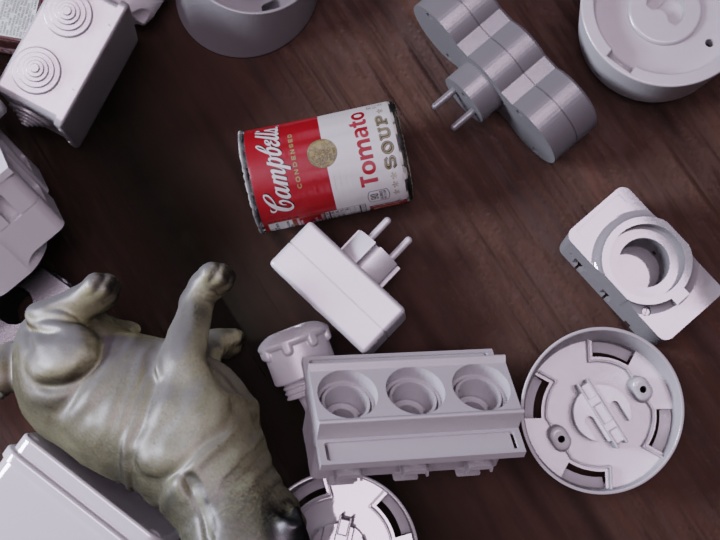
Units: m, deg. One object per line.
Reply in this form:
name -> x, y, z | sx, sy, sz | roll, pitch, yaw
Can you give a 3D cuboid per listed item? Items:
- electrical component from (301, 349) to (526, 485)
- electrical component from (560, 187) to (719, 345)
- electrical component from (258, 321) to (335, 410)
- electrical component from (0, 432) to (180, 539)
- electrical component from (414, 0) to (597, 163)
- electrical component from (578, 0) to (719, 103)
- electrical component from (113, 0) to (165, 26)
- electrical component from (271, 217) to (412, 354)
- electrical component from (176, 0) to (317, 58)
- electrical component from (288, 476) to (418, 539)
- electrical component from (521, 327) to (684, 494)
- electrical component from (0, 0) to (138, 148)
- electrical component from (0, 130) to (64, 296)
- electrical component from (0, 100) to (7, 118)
electrical component -> 0.029, 0.090, 0.650 | 0.121, 0.063, 0.078 | -2, 46, -13
electrical component -> 0.175, -0.002, 0.676 | 0.050, 0.055, 0.089 | -41, 81, -3
electrical component -> -0.034, 0.066, 0.687 | 0.048, 0.048, 0.062 | -20, 90, 0
electrical component -> -0.172, 0.153, 0.664 | 0.113, 0.078, 0.057 | 35, 88, 8
electrical component -> 0.081, -0.122, 0.702 | 0.074, 0.052, 0.138 | -41, 81, -3
electrical component -> 0.194, -0.161, 0.697 | 0.108, 0.060, 0.108 | -1, 81, 4
electrical component -> -0.148, -0.202, 0.734 | 0.043, 0.043, 0.062 | 32, 83, 8
electrical component -> 0.000, 0.000, 0.692 | 0.083, 0.047, 0.075 | 43, 86, 9
electrical component -> -0.076, -0.201, 0.731 | 0.099, 0.064, 0.099 | 2, 74, -8
electrical component -> -0.013, 0.173, 0.658 | 0.099, 0.064, 0.099 | -1, 81, 3
electrical component -> 0.146, 0.087, 0.660 | 0.099, 0.064, 0.099 | -1, 81, 3
electrical component -> -0.189, -0.135, 0.700 | 0.048, 0.100, 0.099 | 28, 84, -6
electrical component -> -0.280, -0.002, 0.674 | 0.186, 0.105, 0.060 | -40, 126, -3
electrical component -> -0.284, -0.106, 0.690 | 0.073, 0.052, 0.138 | -46, 37, -9
